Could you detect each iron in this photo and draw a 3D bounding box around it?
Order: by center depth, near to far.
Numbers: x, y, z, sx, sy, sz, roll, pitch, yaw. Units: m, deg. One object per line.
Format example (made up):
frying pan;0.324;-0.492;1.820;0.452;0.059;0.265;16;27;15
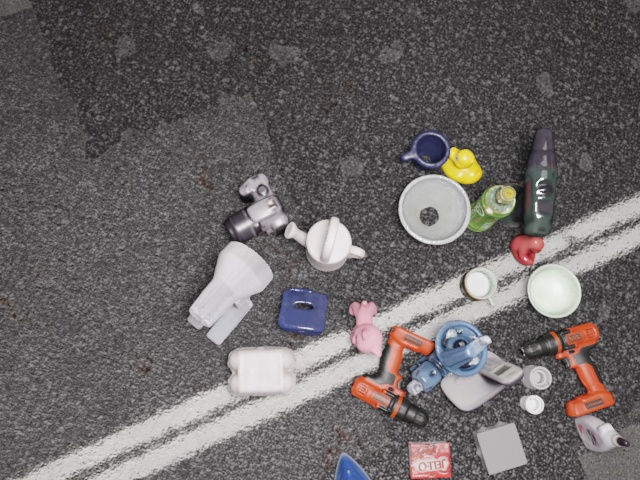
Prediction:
iron;0.086;0.575;1.170;0.118;0.141;0.258;-17;80;-5

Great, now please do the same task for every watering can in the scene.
watering can;0.011;0.007;1.252;0.173;0.194;0.101;-5;79;-3

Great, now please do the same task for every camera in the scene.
camera;-0.156;-0.063;1.308;0.137;0.101;0.143;-28;81;-7

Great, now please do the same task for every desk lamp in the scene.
desk lamp;-0.196;0.117;1.214;0.118;0.213;0.203;37;80;6

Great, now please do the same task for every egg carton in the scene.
egg carton;-0.127;0.287;1.256;0.150;0.069;0.107;-3;79;-2

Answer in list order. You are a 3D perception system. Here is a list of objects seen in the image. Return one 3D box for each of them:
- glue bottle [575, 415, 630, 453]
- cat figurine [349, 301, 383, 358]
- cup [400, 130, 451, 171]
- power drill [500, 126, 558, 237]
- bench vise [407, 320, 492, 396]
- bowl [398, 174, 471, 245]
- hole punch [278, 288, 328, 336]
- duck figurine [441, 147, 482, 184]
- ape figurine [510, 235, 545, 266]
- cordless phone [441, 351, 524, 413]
glue bottle;0.598;0.414;1.202;0.037;0.173;0.078;-23;80;-6
cat figurine;0.102;0.194;1.257;0.067;0.118;0.128;-3;79;-2
cup;0.241;-0.196;1.351;0.118;0.095;0.091;-18;80;-5
power drill;0.467;-0.112;1.284;0.075;0.208;0.230;2;79;-1
bench vise;0.282;0.258;1.199;0.121;0.220;0.207;33;80;5
bowl;0.260;-0.064;1.335;0.167;0.075;0.167;0;79;-2
hole punch;-0.039;0.158;1.273;0.108;0.091;0.101;7;79;0
duck figurine;0.341;-0.182;1.356;0.104;0.086;0.077;35;80;5
ape figurine;0.484;0.015;1.318;0.076;0.092;0.078;41;81;6
cordless phone;0.345;0.302;1.210;0.147;0.185;0.094;-37;82;-8
